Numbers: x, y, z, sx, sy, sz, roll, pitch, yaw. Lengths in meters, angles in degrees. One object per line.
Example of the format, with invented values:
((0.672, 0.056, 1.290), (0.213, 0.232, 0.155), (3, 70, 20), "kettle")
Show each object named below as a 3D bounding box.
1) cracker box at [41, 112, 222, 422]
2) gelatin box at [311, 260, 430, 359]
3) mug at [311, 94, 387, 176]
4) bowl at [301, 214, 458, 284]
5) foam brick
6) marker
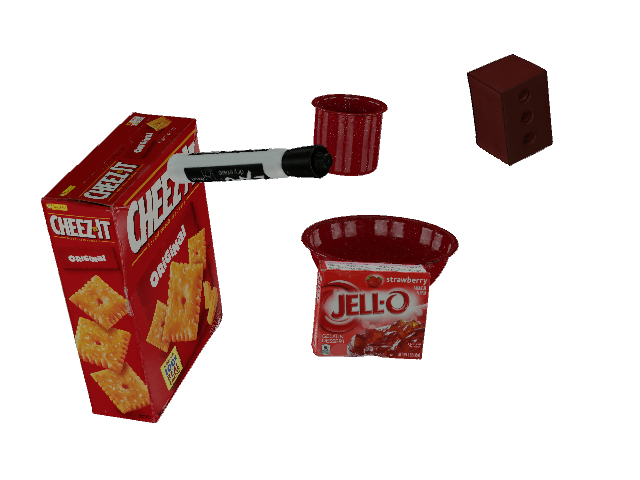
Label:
((-0.150, 0.021, 0.916), (0.072, 0.214, 0.164), (6, 33, 16), "cracker box")
((0.040, 0.056, 0.854), (0.089, 0.073, 0.030), (3, 14, -7), "gelatin box")
((0.039, -0.133, 1.322), (0.093, 0.081, 0.117), (15, 25, 26), "mug")
((0.060, 0.023, 1.103), (0.162, 0.055, 0.162), (1, 18, -1), "bowl")
((0.172, -0.119, 0.963), (0.053, 0.078, 0.051), (-26, 36, -16), "foam brick")
((-0.043, -0.045, 0.629), (0.121, 0.020, 0.020), (1, 0, 39), "marker")
